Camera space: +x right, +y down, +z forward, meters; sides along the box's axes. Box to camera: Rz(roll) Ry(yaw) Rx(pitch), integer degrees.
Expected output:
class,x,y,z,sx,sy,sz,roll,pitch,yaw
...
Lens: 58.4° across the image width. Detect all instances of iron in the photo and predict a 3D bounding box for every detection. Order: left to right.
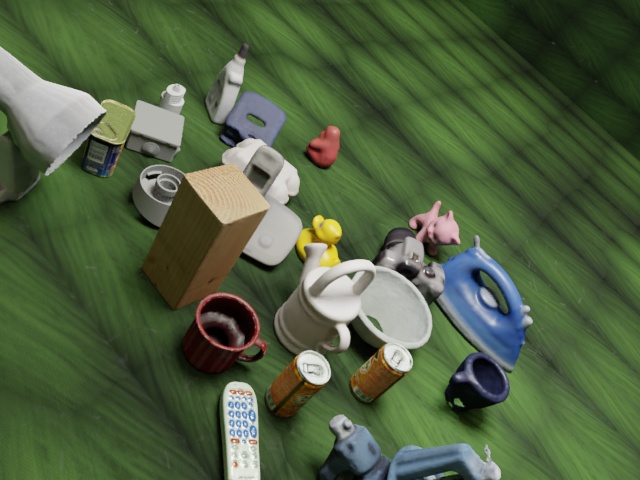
class,x,y,z,sx,sy,sz,roll,pitch,yaw
iron,0.338,0.120,1.132,0.119,0.141,0.258,-17,63,-45

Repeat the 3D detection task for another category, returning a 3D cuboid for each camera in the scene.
class,x,y,z,sx,sy,sz,roll,pitch,yaw
camera,0.175,0.040,1.120,0.143,0.100,0.137,27,40,-12

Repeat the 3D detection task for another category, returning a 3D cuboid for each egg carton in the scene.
class,x,y,z,sx,sy,sz,roll,pitch,yaw
egg carton,-0.112,-0.125,1.090,0.150,0.069,0.107,39,39,2

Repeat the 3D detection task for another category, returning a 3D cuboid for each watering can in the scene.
class,x,y,z,sx,sy,sz,roll,pitch,yaw
watering can,0.009,0.084,0.879,0.101,0.194,0.172,-21,66,-46

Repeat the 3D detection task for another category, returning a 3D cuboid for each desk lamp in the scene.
class,x,y,z,sx,sy,sz,roll,pitch,yaw
desk lamp,-0.413,-0.150,0.775,0.203,0.213,0.118,30,40,-8

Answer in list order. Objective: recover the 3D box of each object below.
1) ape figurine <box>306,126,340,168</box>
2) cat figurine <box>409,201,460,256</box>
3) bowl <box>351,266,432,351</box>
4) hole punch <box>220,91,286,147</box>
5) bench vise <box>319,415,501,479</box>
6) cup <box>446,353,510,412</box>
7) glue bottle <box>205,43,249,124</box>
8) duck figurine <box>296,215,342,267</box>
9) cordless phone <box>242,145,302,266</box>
class,x,y,z,sx,sy,sz,roll,pitch,yaw
ape figurine,0.015,-0.210,1.250,0.078,0.092,0.076,6,48,-32
cat figurine,0.254,-0.028,1.232,0.067,0.117,0.127,19,43,-21
bowl,0.109,0.132,1.002,0.168,0.074,0.167,21,42,-20
hole punch,-0.132,-0.231,1.160,0.109,0.091,0.101,29,40,-11
bench vise,0.105,0.300,0.722,0.208,0.219,0.121,30,40,-9
cup,0.250,0.252,0.975,0.118,0.095,0.091,7,48,-32
glue bottle,-0.180,-0.318,1.145,0.037,0.173,0.078,4,50,-34
duck figurine,0.010,0.004,1.043,0.078,0.086,0.104,-12,60,-43
cordless phone,-0.086,-0.057,0.953,0.148,0.185,0.094,31,40,-7
